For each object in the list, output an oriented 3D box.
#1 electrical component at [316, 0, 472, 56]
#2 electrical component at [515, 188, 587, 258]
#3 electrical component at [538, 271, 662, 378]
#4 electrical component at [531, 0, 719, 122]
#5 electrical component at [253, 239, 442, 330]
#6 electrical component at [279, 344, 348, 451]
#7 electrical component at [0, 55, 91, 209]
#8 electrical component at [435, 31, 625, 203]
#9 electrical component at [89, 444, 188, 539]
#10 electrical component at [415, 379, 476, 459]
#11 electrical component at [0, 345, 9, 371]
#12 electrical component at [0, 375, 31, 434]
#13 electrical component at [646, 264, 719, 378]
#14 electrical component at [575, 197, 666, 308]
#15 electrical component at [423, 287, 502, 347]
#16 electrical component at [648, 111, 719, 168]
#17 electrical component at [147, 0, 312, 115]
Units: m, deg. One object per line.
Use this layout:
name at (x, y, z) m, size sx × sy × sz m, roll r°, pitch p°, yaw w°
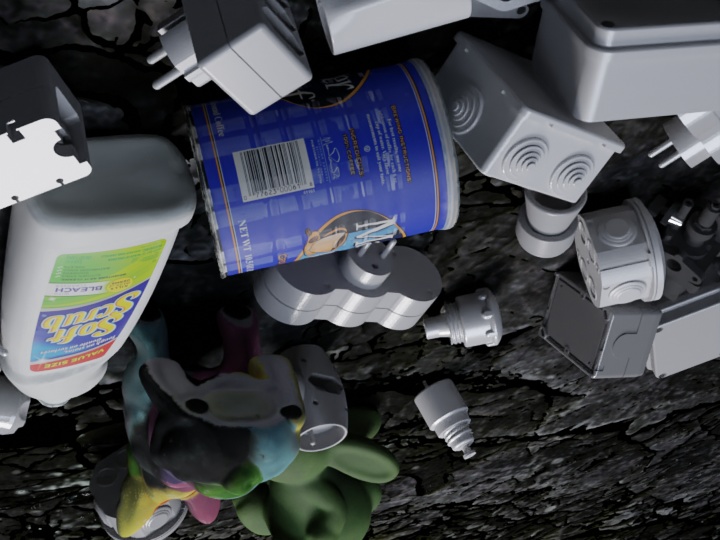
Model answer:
electrical component at (0.015, -0.156, 0.561) m, size 0.077 × 0.043 × 0.079 m, roll -16°, pitch 146°, yaw -3°
electrical component at (0.138, -0.041, 0.783) m, size 0.045 × 0.045 × 0.055 m, roll -12°, pitch 146°, yaw -10°
electrical component at (0.197, 0.041, 0.891) m, size 0.061 × 0.096 × 0.061 m, roll 1°, pitch 113°, yaw -26°
electrical component at (0.167, -0.134, 0.628) m, size 0.113 × 0.078 × 0.057 m, roll -7°, pitch 131°, yaw -16°
electrical component at (0.000, 0.000, 0.770) m, size 0.138 × 0.052 × 0.073 m, roll 4°, pitch 140°, yaw -30°
electrical component at (-0.054, 0.100, 0.865) m, size 0.079 × 0.077 × 0.043 m, roll 17°, pitch 132°, yaw -40°
electrical component at (-0.197, -0.071, 0.573) m, size 0.089 × 0.055 × 0.050 m, roll -20°, pitch 146°, yaw 3°
electrical component at (0.096, -0.090, 0.647) m, size 0.100 × 0.099 × 0.048 m, roll 12°, pitch 123°, yaw -37°
electrical component at (-0.192, 0.193, 0.933) m, size 0.080 × 0.080 × 0.051 m, roll -15°, pitch 141°, yaw -5°
electrical component at (0.082, 0.136, 0.987) m, size 0.040 × 0.078 × 0.040 m, roll -25°, pitch 157°, yaw -11°
electrical component at (-0.261, 0.037, 0.687) m, size 0.079 × 0.044 × 0.077 m, roll 35°, pitch 131°, yaw -3°
electrical component at (-0.277, 0.096, 0.786) m, size 0.062 × 0.043 × 0.043 m, roll 16°, pitch 134°, yaw -38°
electrical component at (0.284, 0.041, 0.957) m, size 0.078 × 0.057 × 0.113 m, roll -21°, pitch 146°, yaw 5°
electrical component at (0.199, -0.012, 0.823) m, size 0.051 × 0.080 × 0.080 m, roll -13°, pitch 146°, yaw 0°
electrical component at (0.083, 0.042, 0.878) m, size 0.062 × 0.048 × 0.048 m, roll -11°, pitch 146°, yaw 1°
electrical component at (0.235, -0.095, 0.743) m, size 0.074 × 0.052 × 0.138 m, roll -34°, pitch 143°, yaw 23°
electrical component at (-0.075, -0.117, 0.539) m, size 0.076 × 0.083 × 0.047 m, roll -29°, pitch 145°, yaw 16°
